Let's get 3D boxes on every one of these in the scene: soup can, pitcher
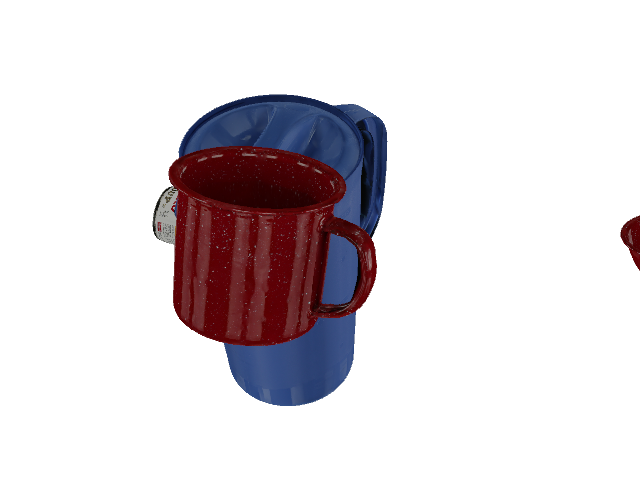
[{"bbox_3d":[-0.136,-0.020,1.248,0.102,0.068,0.068,15,5,18],"label":"soup can"},{"bbox_3d":[-0.022,0.012,0.845,0.149,0.243,0.145,0,43,4],"label":"pitcher"}]

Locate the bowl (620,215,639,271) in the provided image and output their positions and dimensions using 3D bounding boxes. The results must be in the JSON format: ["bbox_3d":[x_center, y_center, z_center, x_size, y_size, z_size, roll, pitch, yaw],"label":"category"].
[{"bbox_3d":[0.404,0.020,1.147,0.162,0.055,0.162,-2,24,1],"label":"bowl"}]

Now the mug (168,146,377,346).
[{"bbox_3d":[-0.025,0.006,0.567,0.117,0.081,0.093,15,25,18],"label":"mug"}]
